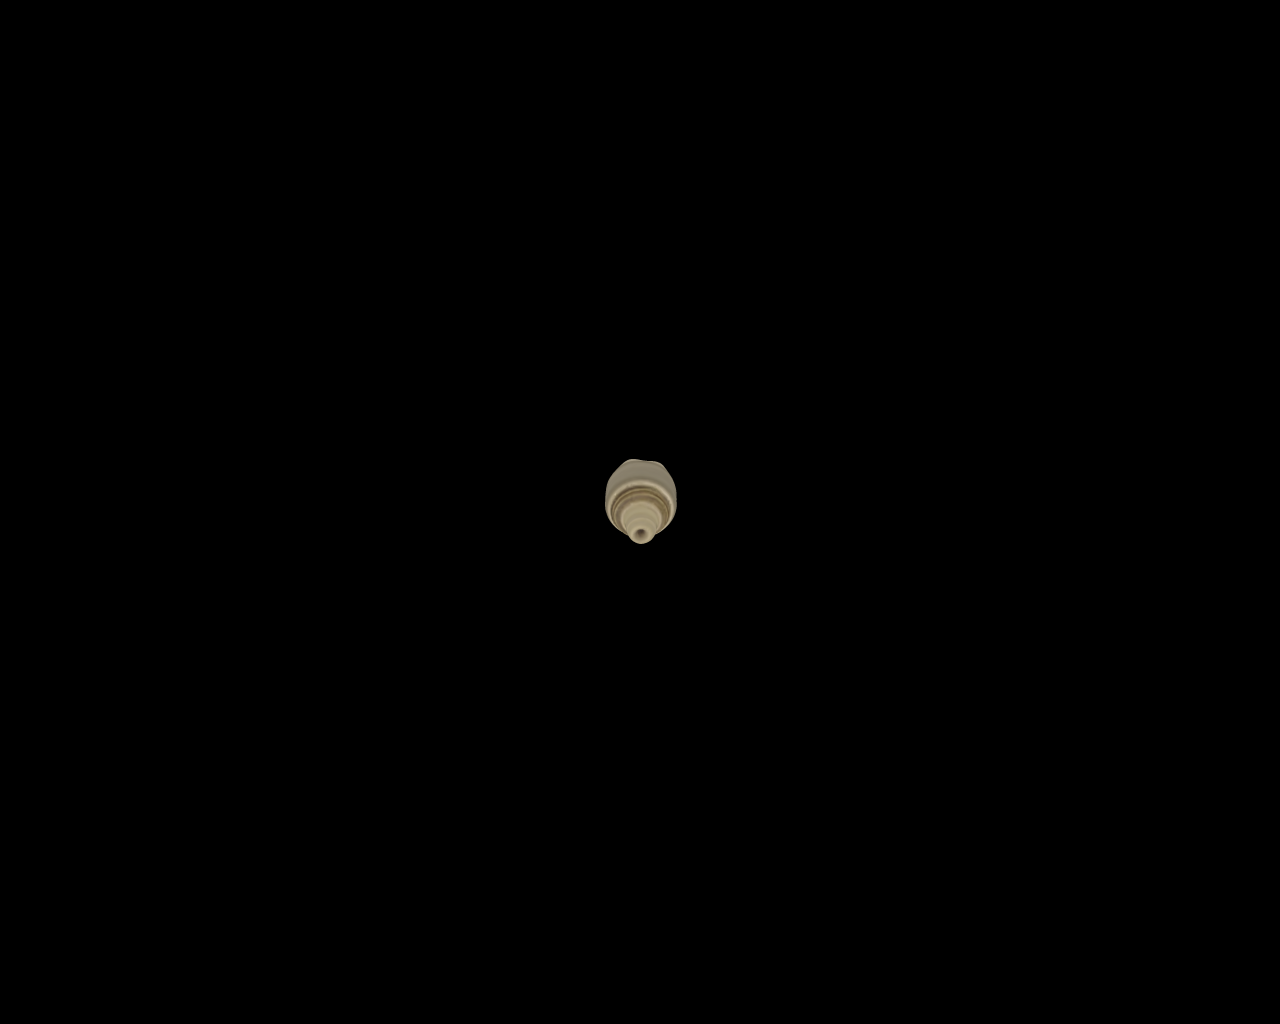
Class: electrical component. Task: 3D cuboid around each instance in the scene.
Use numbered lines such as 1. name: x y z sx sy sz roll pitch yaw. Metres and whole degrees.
1. electrical component: 0.001 -0.003 0.650 0.043 0.043 0.062 0 32 0
